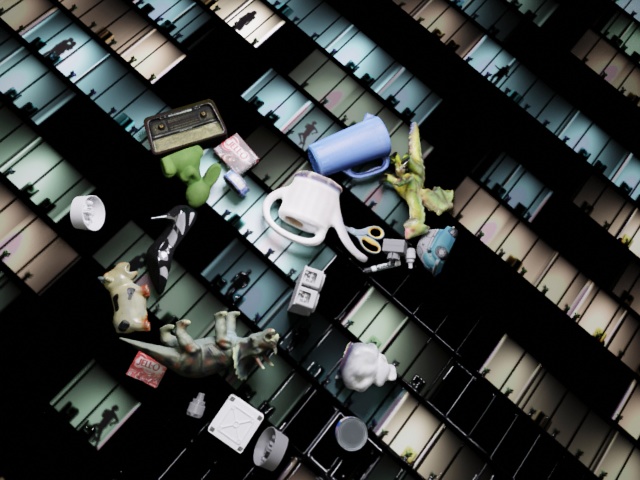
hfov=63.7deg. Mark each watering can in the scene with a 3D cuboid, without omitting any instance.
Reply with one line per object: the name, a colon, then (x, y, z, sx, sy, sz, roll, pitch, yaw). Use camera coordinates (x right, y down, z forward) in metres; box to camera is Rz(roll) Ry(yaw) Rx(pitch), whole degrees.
watering can: (0.005, -0.077, 1.537, 0.348, 0.102, 0.227, 21, 72, 1)

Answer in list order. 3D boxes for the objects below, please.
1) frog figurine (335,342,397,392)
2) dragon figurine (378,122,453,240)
frog figurine: (0.135, 0.358, 1.428, 0.160, 0.120, 0.140, 20, 53, 9)
dragon figurine: (0.328, -0.180, 1.638, 0.241, 0.120, 0.419, 37, 57, -16)
